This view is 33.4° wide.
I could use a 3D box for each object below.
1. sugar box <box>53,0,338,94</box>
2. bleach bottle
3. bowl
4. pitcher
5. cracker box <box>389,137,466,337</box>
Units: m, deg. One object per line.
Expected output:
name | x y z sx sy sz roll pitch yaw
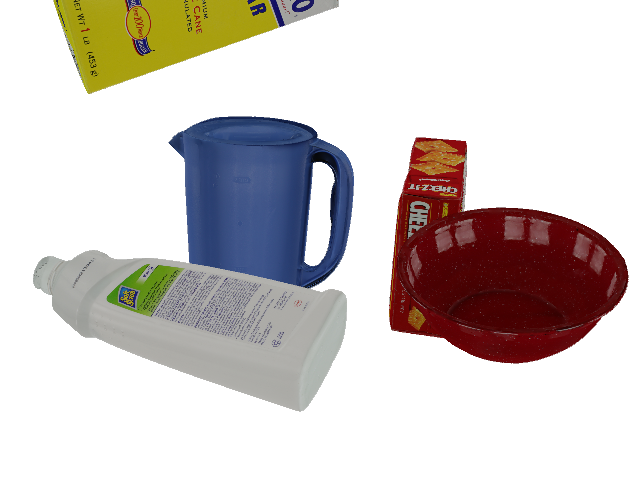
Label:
sugar box | -0.074 -0.161 0.655 0.176 0.048 0.093 -20 -34 -12
bleach bottle | -0.112 0.055 0.861 0.251 0.068 0.102 16 42 15
bowl | 0.134 0.039 0.766 0.162 0.055 0.162 -2 32 1
pitcher | -0.063 0.002 1.074 0.144 0.243 0.149 -9 21 -30
cracker box | 0.125 -0.010 1.219 0.072 0.164 0.213 5 22 8
